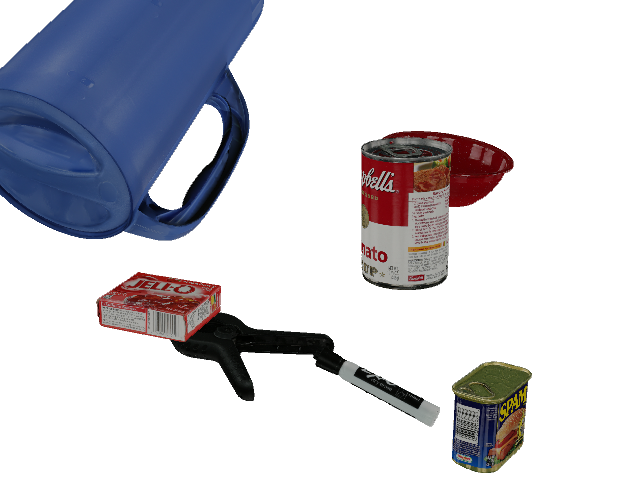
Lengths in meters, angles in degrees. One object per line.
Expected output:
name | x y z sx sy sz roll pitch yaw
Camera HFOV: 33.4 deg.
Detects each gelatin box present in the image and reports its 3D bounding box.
gelatin box | -0.145 0.058 0.962 0.089 0.030 0.073 9 21 19

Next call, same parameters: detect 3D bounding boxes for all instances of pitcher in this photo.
pitcher | -0.128 -0.121 0.774 0.145 0.149 0.242 7 48 28

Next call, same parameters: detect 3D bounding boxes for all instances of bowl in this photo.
bowl | 0.148 -0.082 1.285 0.162 0.055 0.162 6 23 -3

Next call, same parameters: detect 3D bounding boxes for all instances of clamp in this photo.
clamp | -0.111 0.126 1.263 0.210 0.036 0.164 14 23 26

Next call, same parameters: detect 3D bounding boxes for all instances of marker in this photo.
marker | 0.047 0.127 0.934 0.121 0.020 0.020 26 8 17

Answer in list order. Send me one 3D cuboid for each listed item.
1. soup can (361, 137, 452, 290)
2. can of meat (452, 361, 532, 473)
soup can | 0.064 -0.021 0.807 0.068 0.102 0.068 -1 18 0
can of meat | 0.178 0.184 1.116 0.058 0.084 0.101 11 18 32
